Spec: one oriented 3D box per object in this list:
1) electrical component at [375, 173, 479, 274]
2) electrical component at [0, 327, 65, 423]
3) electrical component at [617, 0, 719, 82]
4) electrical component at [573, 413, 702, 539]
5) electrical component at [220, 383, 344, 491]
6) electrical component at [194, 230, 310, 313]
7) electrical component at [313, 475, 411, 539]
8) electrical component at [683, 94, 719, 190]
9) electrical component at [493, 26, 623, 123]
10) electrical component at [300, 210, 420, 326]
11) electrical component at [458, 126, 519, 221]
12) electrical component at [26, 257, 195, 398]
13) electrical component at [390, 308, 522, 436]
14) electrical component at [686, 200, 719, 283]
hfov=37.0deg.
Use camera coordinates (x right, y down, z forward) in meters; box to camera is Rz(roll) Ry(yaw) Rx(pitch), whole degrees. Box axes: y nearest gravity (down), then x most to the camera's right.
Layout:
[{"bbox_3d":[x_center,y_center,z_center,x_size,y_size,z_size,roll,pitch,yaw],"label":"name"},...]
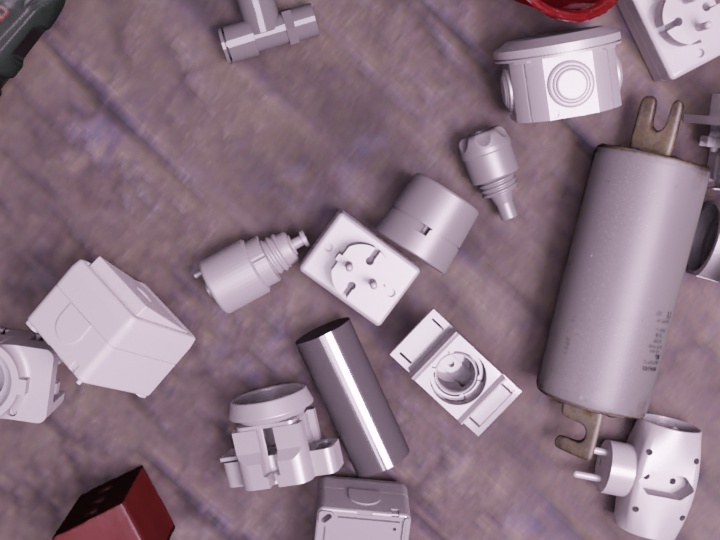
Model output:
[{"bbox_3d":[0.045,-0.032,0.710,0.055,0.055,0.047,33,91,-5],"label":"electrical component"},{"bbox_3d":[-0.245,0.067,0.712,0.089,0.055,0.050,9,97,-3],"label":"electrical component"},{"bbox_3d":[0.206,-0.161,0.687,0.047,0.076,0.065,-28,97,2],"label":"electrical component"},{"bbox_3d":[0.187,0.138,0.739,0.079,0.043,0.077,11,96,-3],"label":"electrical component"},{"bbox_3d":[-0.056,0.110,0.721,0.078,0.058,0.057,-11,96,14],"label":"electrical component"},{"bbox_3d":[-0.070,-0.003,0.717,0.078,0.040,0.040,-28,97,2],"label":"electrical component"},{"bbox_3d":[-0.002,0.194,0.735,0.062,0.061,0.096,6,105,-2],"label":"electrical component"},{"bbox_3d":[0.260,-0.077,0.676,0.079,0.121,0.063,5,99,-2],"label":"electrical component"},{"bbox_3d":[0.128,-0.125,0.688,0.080,0.080,0.051,-10,103,0],"label":"electrical component"},{"bbox_3d":[0.000,0.000,0.700,0.066,0.076,0.047,36,95,-5],"label":"electrical component"},{"bbox_3d":[0.090,-0.063,0.717,0.035,0.035,0.061,-21,99,1],"label":"electrical component"},{"bbox_3d":[-0.153,0.037,0.696,0.062,0.096,0.061,43,94,23],"label":"electrical component"},{"bbox_3d":[0.062,0.066,0.717,0.081,0.064,0.042,44,93,-6],"label":"electrical component"},{"bbox_3d":[0.249,-0.014,0.699,0.056,0.089,0.050,15,96,-3],"label":"electrical component"}]
